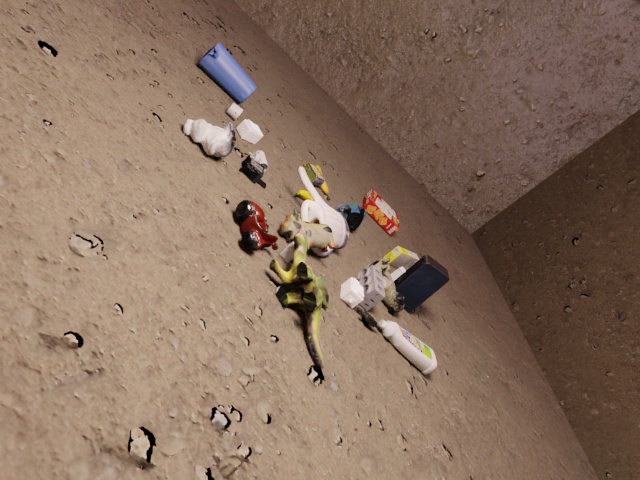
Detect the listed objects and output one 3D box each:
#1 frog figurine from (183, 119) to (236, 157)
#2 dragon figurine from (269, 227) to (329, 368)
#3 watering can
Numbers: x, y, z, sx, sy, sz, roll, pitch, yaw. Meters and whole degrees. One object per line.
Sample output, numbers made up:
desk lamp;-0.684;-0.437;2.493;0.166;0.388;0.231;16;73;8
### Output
frog figurine;-0.362;-0.331;1.674;0.160;0.140;0.120;-3;-35;-19
dragon figurine;-0.020;0.156;1.500;0.121;0.415;0.242;-22;-14;22
watering can;0.006;-0.096;1.902;0.103;0.354;0.222;-25;-30;33
